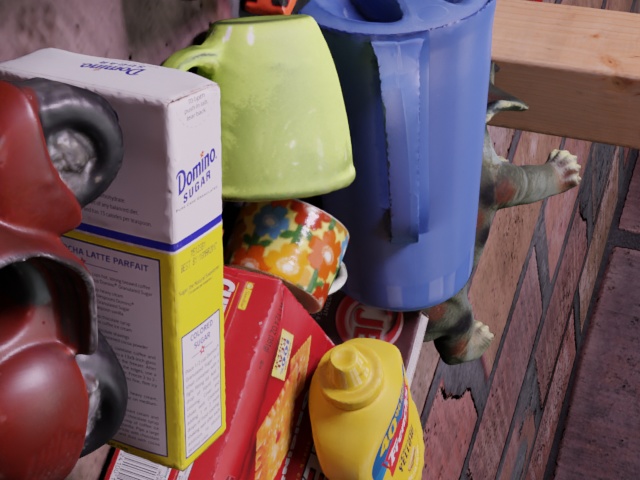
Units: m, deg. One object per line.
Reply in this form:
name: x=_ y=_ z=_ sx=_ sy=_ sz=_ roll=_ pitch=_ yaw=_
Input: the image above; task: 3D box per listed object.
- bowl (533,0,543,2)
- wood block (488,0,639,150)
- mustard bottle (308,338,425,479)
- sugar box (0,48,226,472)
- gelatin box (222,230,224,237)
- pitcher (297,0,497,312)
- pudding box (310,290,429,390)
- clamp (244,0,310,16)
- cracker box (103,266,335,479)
bowl: x=0.215 y=-0.300 z=1.153 sx=0.162 sy=0.055 sz=0.162 roll=13 pitch=90 yaw=-69
wood block: x=0.207 y=-0.161 z=0.996 sx=0.091 sy=0.206 sz=0.090 roll=77 pitch=32 yaw=-47
mustard bottle: x=0.030 y=0.120 z=0.705 sx=0.191 sy=0.058 sz=0.096 roll=71 pitch=34 yaw=-56
sugar box: x=-0.090 y=0.009 z=0.477 sx=0.048 sy=0.093 sz=0.176 roll=-36 pitch=135 yaw=-55
gelatin box: x=-0.089 y=0.012 z=0.573 sx=0.089 sy=0.030 sz=0.073 roll=49 pitch=56 yaw=-64
pitcher: x=0.054 y=-0.064 z=0.741 sx=0.149 sy=0.145 sz=0.243 roll=-34 pitch=135 yaw=-33
pudding box: x=0.028 y=0.100 z=0.841 sx=0.039 sy=0.090 sz=0.113 roll=29 pitch=75 yaw=-69
clamp: x=-0.001 y=-0.209 z=0.667 sx=0.120 sy=0.039 sz=0.171 roll=32 pitch=75 yaw=-62
cracker box: x=-0.048 y=0.127 z=0.686 sx=0.213 sy=0.072 sz=0.164 roll=56 pitch=50 yaw=-64
